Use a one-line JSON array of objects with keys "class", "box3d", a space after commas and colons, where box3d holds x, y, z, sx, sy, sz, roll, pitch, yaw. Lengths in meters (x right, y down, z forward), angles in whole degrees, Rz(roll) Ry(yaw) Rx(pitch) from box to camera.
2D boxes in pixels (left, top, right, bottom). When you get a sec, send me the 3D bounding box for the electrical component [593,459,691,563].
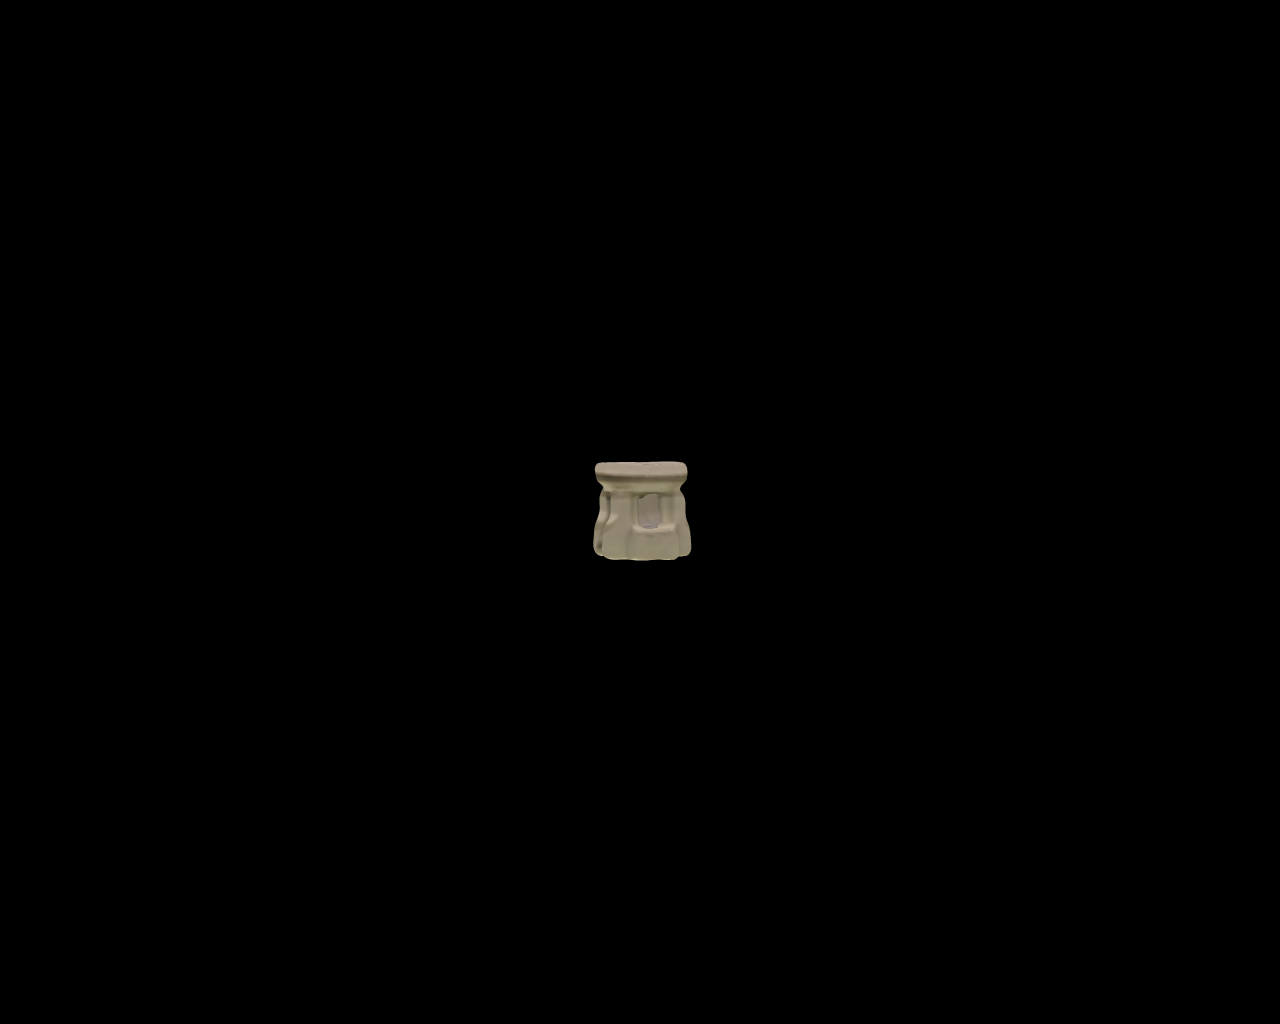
[{"class": "electrical component", "box3d": [0.001, -0.003, 0.650, 0.058, 0.057, 0.078, -1, 5, -15]}]
